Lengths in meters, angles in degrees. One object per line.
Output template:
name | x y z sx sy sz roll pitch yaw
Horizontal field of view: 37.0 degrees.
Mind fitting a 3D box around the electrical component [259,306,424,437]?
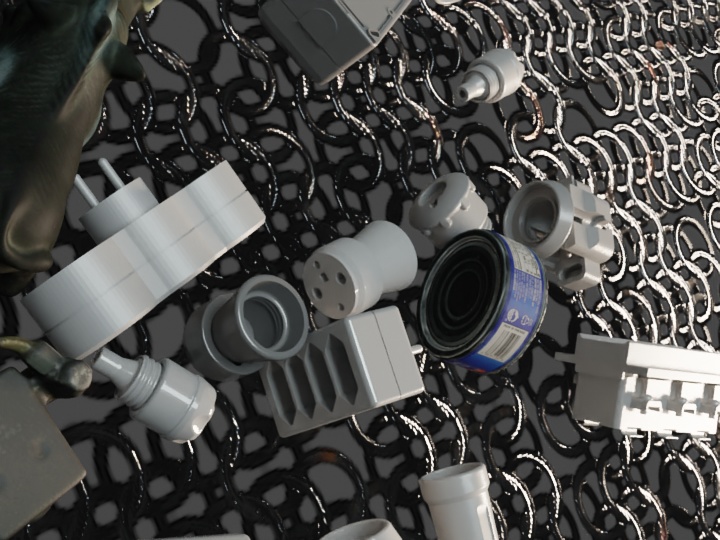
electrical component | 0.001 0.052 0.582 0.076 0.083 0.047 -12 80 -43

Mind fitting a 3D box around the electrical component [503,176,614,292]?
electrical component | 0.138 -0.030 0.756 0.057 0.058 0.078 18 61 -38

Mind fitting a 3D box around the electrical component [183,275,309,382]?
electrical component | -0.060 0.031 0.557 0.045 0.055 0.045 17 62 -35

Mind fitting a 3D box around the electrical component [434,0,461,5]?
electrical component | 0.064 -0.224 0.785 0.040 0.040 0.046 -12 74 -43

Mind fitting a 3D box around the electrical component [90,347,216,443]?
electrical component | -0.102 0.057 0.524 0.061 0.035 0.035 35 53 -22

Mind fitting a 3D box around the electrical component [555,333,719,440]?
electrical component | 0.206 0.083 0.760 0.121 0.079 0.063 9 89 -39

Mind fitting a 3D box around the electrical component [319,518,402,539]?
electrical component | 0.004 0.164 0.565 0.066 0.048 0.055 -20 93 -44

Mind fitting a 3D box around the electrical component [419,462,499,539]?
electrical component | 0.059 0.140 0.627 0.040 0.040 0.046 -12 86 -43

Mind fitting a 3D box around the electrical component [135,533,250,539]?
electrical component | -0.081 0.168 0.477 0.062 0.061 0.096 7 68 -39

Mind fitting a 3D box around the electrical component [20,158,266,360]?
electrical component | -0.113 -0.021 0.533 0.073 0.052 0.138 55 45 -8

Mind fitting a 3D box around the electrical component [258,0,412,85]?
electrical component | -0.014 -0.170 0.683 0.061 0.061 0.096 48 40 -15

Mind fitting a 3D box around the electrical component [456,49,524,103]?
electrical component | 0.090 -0.136 0.774 0.061 0.035 0.035 -35 96 -41

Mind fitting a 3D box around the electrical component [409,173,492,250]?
electrical component | 0.066 -0.029 0.701 0.062 0.048 0.048 45 48 -26

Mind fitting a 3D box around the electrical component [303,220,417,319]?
electrical component | 0.000 0.000 0.630 0.055 0.045 0.045 -27 91 -44
